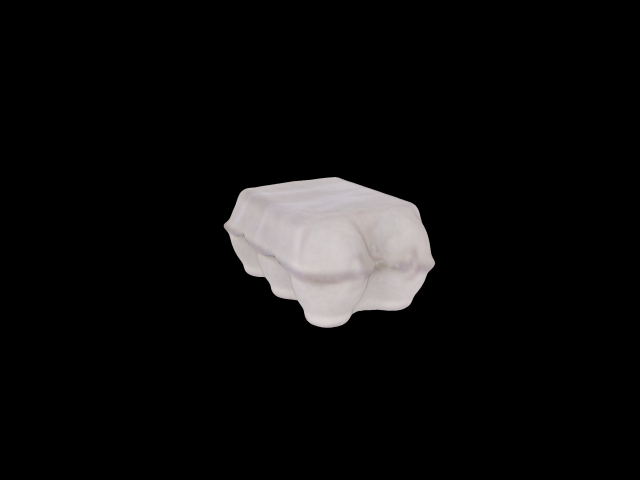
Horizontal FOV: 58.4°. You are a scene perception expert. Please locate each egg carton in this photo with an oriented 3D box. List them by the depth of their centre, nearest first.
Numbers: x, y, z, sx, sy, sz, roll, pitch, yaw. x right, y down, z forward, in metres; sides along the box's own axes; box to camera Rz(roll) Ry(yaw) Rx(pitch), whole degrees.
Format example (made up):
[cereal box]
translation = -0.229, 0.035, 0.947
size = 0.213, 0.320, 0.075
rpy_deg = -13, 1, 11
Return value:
[egg carton]
translation = 0.004, 0.001, 0.400
size = 0.107, 0.069, 0.149
rpy_deg = -11, 21, -30
